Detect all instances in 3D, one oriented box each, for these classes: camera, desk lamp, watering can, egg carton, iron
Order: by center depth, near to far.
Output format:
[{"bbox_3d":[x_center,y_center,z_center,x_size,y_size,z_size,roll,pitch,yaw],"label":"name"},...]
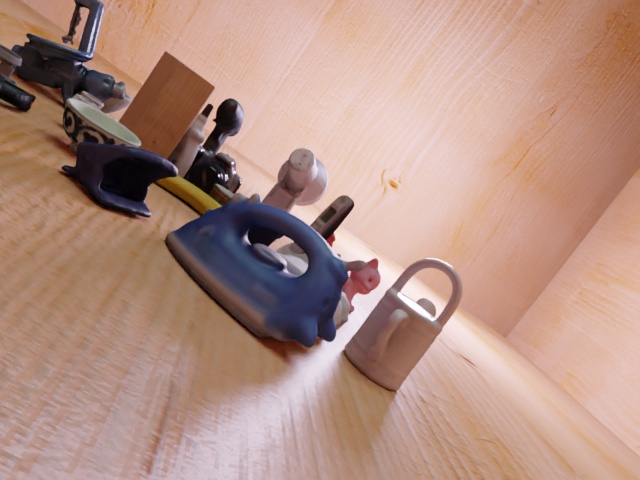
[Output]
[{"bbox_3d":[-0.071,0.018,0.719,0.257,0.141,0.119,38,7,17],"label":"iron"},{"bbox_3d":[-0.027,0.078,0.833,0.150,0.069,0.107,37,6,15],"label":"egg carton"},{"bbox_3d":[0.130,0.113,0.846,0.101,0.194,0.173,36,6,-1],"label":"watering can"},{"bbox_3d":[-0.242,-0.150,1.230,0.143,0.101,0.137,35,6,-3],"label":"camera"},{"bbox_3d":[-0.074,-0.107,1.294,0.118,0.213,0.203,36,6,6],"label":"desk lamp"}]

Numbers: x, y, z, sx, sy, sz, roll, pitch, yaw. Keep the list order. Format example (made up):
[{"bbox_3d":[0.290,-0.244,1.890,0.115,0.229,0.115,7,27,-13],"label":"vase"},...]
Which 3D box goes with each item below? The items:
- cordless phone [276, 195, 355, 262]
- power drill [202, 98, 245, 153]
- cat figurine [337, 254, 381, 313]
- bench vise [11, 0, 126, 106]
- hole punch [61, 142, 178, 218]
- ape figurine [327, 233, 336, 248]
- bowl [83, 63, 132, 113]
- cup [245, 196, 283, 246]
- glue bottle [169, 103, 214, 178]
[{"bbox_3d":[0.010,0.004,1.051,0.094,0.185,0.147,32,7,-34],"label":"cordless phone"},{"bbox_3d":[-0.251,-0.243,1.377,0.076,0.208,0.229,35,6,-9],"label":"power drill"},{"bbox_3d":[0.066,0.074,1.138,0.128,0.117,0.067,33,7,-24],"label":"cat figurine"},{"bbox_3d":[-0.467,-0.372,1.129,0.208,0.219,0.121,32,7,-31],"label":"bench vise"},{"bbox_3d":[-0.263,-0.096,0.762,0.101,0.091,0.109,39,7,25],"label":"hole punch"},{"bbox_3d":[0.002,0.015,1.353,0.076,0.092,0.078,40,7,33],"label":"ape figurine"},{"bbox_3d":[-0.508,-0.331,1.269,0.167,0.074,0.167,35,6,-4],"label":"bowl"},{"bbox_3d":[-0.108,-0.006,0.910,0.091,0.095,0.118,40,8,36],"label":"cup"},{"bbox_3d":[-0.264,-0.199,1.145,0.078,0.173,0.037,40,7,34],"label":"glue bottle"}]
